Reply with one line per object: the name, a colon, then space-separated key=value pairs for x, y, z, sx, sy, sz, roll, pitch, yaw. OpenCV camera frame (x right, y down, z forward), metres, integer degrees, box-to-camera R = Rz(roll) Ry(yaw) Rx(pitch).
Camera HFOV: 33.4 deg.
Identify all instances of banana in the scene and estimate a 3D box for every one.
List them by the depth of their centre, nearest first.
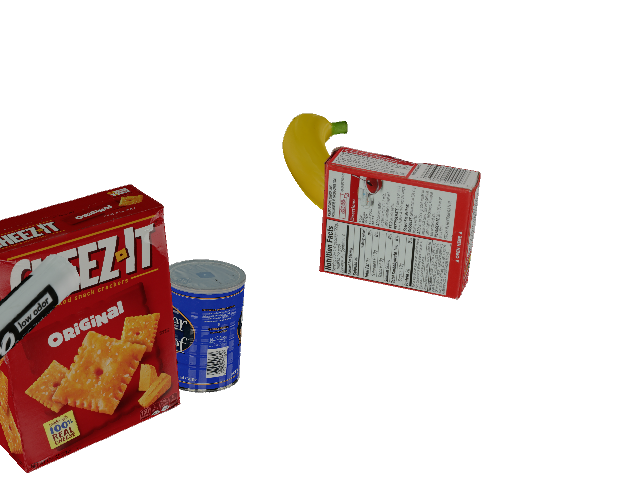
banana: x=0.003 y=-0.069 z=0.926 sx=0.069 sy=0.037 sz=0.198 roll=0 pitch=32 yaw=-7

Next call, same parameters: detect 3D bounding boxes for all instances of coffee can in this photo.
coffee can: x=-0.149 y=0.107 z=1.352 sx=0.103 sy=0.140 sz=0.103 roll=4 pitch=19 yaw=-2

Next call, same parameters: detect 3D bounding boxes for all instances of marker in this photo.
marker: x=-0.145 y=0.049 z=0.441 sx=0.020 sy=0.020 sz=0.121 roll=0 pitch=36 yaw=38

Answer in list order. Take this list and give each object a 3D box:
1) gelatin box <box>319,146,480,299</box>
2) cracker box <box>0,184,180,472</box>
gelatin box: x=0.045 y=-0.011 z=0.627 sx=0.089 sy=0.073 sz=0.030 roll=12 pitch=31 yaw=16
cracker box: x=-0.213 y=0.076 z=0.948 sx=0.163 sy=0.214 sz=0.072 roll=-20 pitch=32 yaw=-34
